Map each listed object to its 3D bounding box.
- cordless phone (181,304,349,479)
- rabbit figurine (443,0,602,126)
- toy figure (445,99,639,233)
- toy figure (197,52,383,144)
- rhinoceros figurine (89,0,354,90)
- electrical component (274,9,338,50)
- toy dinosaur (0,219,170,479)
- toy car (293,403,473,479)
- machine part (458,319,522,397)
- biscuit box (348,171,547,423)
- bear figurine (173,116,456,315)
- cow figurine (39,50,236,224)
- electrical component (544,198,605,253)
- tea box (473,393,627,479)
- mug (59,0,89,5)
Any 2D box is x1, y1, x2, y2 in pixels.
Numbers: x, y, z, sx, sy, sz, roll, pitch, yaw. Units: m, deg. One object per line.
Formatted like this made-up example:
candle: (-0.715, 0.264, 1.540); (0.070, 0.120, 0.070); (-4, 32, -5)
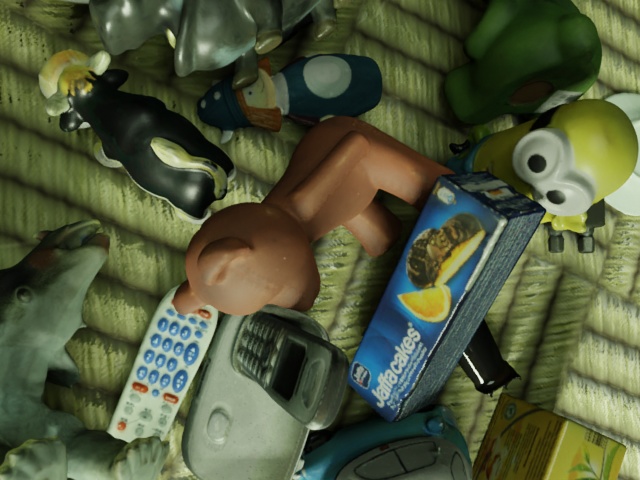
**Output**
cordless phone: (-0.030, 0.122, 0.372); (0.089, 0.184, 0.146); (21, 82, -18)
rabbit figurine: (0.172, -0.207, 0.472); (0.121, 0.159, 0.170); (-6, 74, -5)
toy figure: (0.161, -0.059, 0.434); (0.082, 0.180, 0.089); (35, 77, -13)
toy figure: (-0.026, -0.124, 0.452); (0.154, 0.057, 0.064); (-11, 52, -14)
rhinoceros figurine: (-0.063, -0.174, 0.382); (0.190, 0.073, 0.112); (-29, 94, -17)
electrical component: (-0.043, -0.205, 0.454); (0.119, 0.048, 0.075); (-40, 97, -13)
toy dinosaur: (-0.202, 0.191, 0.356); (0.131, 0.192, 0.404); (-10, 107, -58)
toy car: (0.062, 0.198, 0.436); (0.162, 0.103, 0.109); (-6, 88, -17)
machine part: (0.130, 0.079, 0.493); (0.084, 0.039, 0.139); (-37, 95, -22)
biscuit box: (0.088, 0.049, 0.411); (0.063, 0.059, 0.202); (-10, 131, -43)
bear figurine: (-0.004, -0.004, 0.394); (0.132, 0.120, 0.196); (38, 52, -4)
cow figurine: (-0.140, -0.081, 0.397); (0.167, 0.098, 0.068); (37, 85, -11)
electrical component: (0.252, -0.033, 0.537); (0.063, 0.021, 0.094); (2, 88, -14)
tea box: (0.181, 0.233, 0.468); (0.068, 0.098, 0.169); (28, 83, -11)
mug: (-0.159, -0.231, 0.414); (0.107, 0.081, 0.109); (4, 80, -26)
